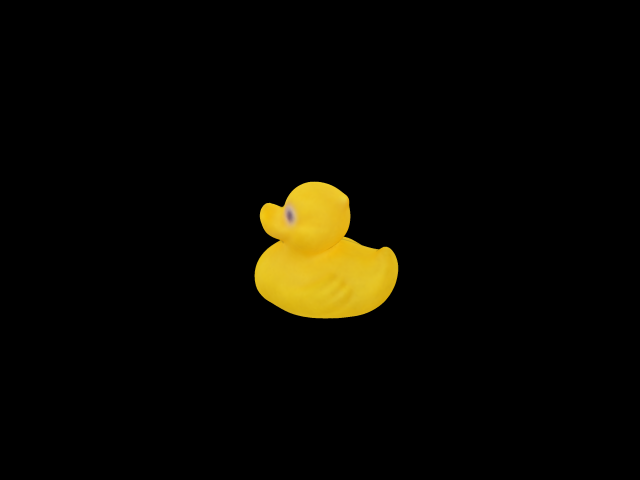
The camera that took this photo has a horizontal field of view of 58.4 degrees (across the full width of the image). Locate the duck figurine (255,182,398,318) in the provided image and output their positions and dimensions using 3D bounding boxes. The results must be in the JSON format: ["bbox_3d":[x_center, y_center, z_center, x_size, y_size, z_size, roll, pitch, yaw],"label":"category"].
[{"bbox_3d":[0.004,0.001,0.400,0.104,0.086,0.077,8,36,12],"label":"duck figurine"}]
